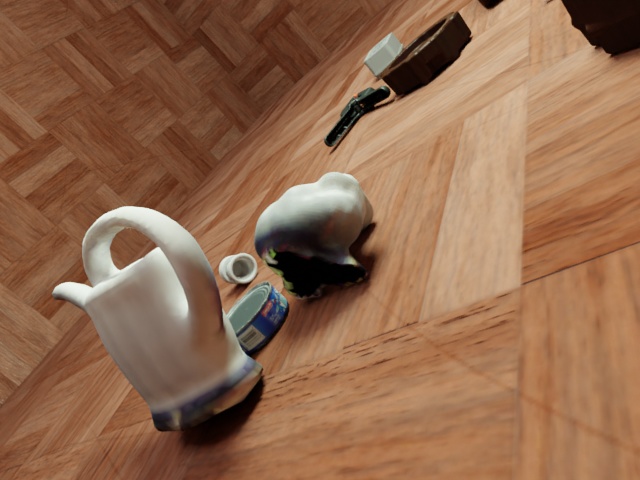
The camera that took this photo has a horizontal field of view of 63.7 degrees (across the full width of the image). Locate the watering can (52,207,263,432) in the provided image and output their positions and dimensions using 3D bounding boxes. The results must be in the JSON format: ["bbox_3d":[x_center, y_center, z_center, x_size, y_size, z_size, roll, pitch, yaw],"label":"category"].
[{"bbox_3d":[-0.186,0.089,0.545,0.105,0.224,0.343,-32,4,-41],"label":"watering can"}]

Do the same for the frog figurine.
[{"bbox_3d":[0.002,-0.028,0.562,0.134,0.122,0.163,126,164,-51],"label":"frog figurine"}]
